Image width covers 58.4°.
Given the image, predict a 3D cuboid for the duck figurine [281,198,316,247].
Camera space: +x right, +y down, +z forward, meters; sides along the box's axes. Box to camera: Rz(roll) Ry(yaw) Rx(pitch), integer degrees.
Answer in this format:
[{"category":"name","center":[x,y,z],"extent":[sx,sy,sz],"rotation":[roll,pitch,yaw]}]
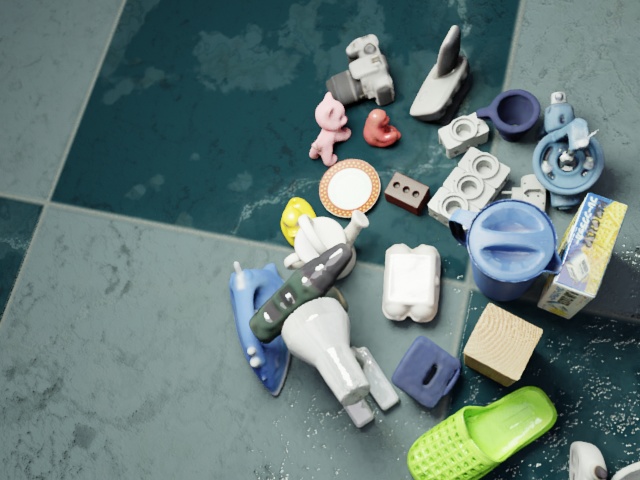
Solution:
[{"category":"duck figurine","center":[-0.050,-0.043,1.175],"extent":[0.077,0.086,0.104],"rotation":[-8,72,11]}]

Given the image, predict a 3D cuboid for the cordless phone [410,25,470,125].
[{"category":"cordless phone","center":[0.237,-0.327,1.138],"extent":[0.094,0.185,0.148],"rotation":[23,80,19]}]

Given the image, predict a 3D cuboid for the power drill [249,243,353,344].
[{"category":"power drill","center":[-0.017,0.107,1.056],"extent":[0.229,0.209,0.075],"rotation":[-40,69,-1]}]

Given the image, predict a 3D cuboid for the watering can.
[{"category":"watering can","center":[0.009,0.002,1.089],"extent":[0.100,0.194,0.173],"rotation":[39,85,21]}]

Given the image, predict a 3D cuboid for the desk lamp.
[{"category":"desk lamp","center":[0.039,0.216,1.006],"extent":[0.118,0.214,0.203],"rotation":[-36,69,1]}]

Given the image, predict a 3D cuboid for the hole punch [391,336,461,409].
[{"category":"hole punch","center":[0.194,0.237,1.029],"extent":[0.101,0.091,0.109],"rotation":[32,83,20]}]

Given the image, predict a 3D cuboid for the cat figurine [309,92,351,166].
[{"category":"cat figurine","center":[0.016,-0.237,1.200],"extent":[0.067,0.118,0.128],"rotation":[23,80,19]}]

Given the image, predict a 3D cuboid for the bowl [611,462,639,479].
[{"category":"bowl","center":[0.527,0.433,0.899],"extent":[0.167,0.075,0.167],"rotation":[-4,73,12]}]

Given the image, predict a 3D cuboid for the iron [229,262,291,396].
[{"category":"iron","center":[-0.122,0.166,1.099],"extent":[0.118,0.142,0.258],"rotation":[-15,71,9]}]

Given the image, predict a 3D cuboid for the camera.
[{"category":"camera","center":[0.078,-0.356,1.230],"extent":[0.136,0.101,0.143],"rotation":[-20,70,7]}]

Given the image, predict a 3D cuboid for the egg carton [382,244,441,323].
[{"category":"egg carton","center":[0.175,0.081,1.092],"extent":[0.107,0.069,0.150],"rotation":[1,74,14]}]

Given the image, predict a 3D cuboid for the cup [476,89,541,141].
[{"category":"cup","center":[0.367,-0.234,1.128],"extent":[0.117,0.095,0.092],"rotation":[0,73,14]}]

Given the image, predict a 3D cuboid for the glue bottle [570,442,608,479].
[{"category":"glue bottle","center":[0.423,0.359,0.893],"extent":[0.037,0.173,0.078],"rotation":[5,75,15]}]

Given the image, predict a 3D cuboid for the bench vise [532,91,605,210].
[{"category":"bench vise","center":[0.432,-0.179,1.029],"extent":[0.121,0.220,0.207],"rotation":[-21,70,7]}]

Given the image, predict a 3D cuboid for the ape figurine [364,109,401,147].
[{"category":"ape figurine","center":[0.124,-0.239,1.189],"extent":[0.076,0.092,0.078],"rotation":[-14,71,9]}]
